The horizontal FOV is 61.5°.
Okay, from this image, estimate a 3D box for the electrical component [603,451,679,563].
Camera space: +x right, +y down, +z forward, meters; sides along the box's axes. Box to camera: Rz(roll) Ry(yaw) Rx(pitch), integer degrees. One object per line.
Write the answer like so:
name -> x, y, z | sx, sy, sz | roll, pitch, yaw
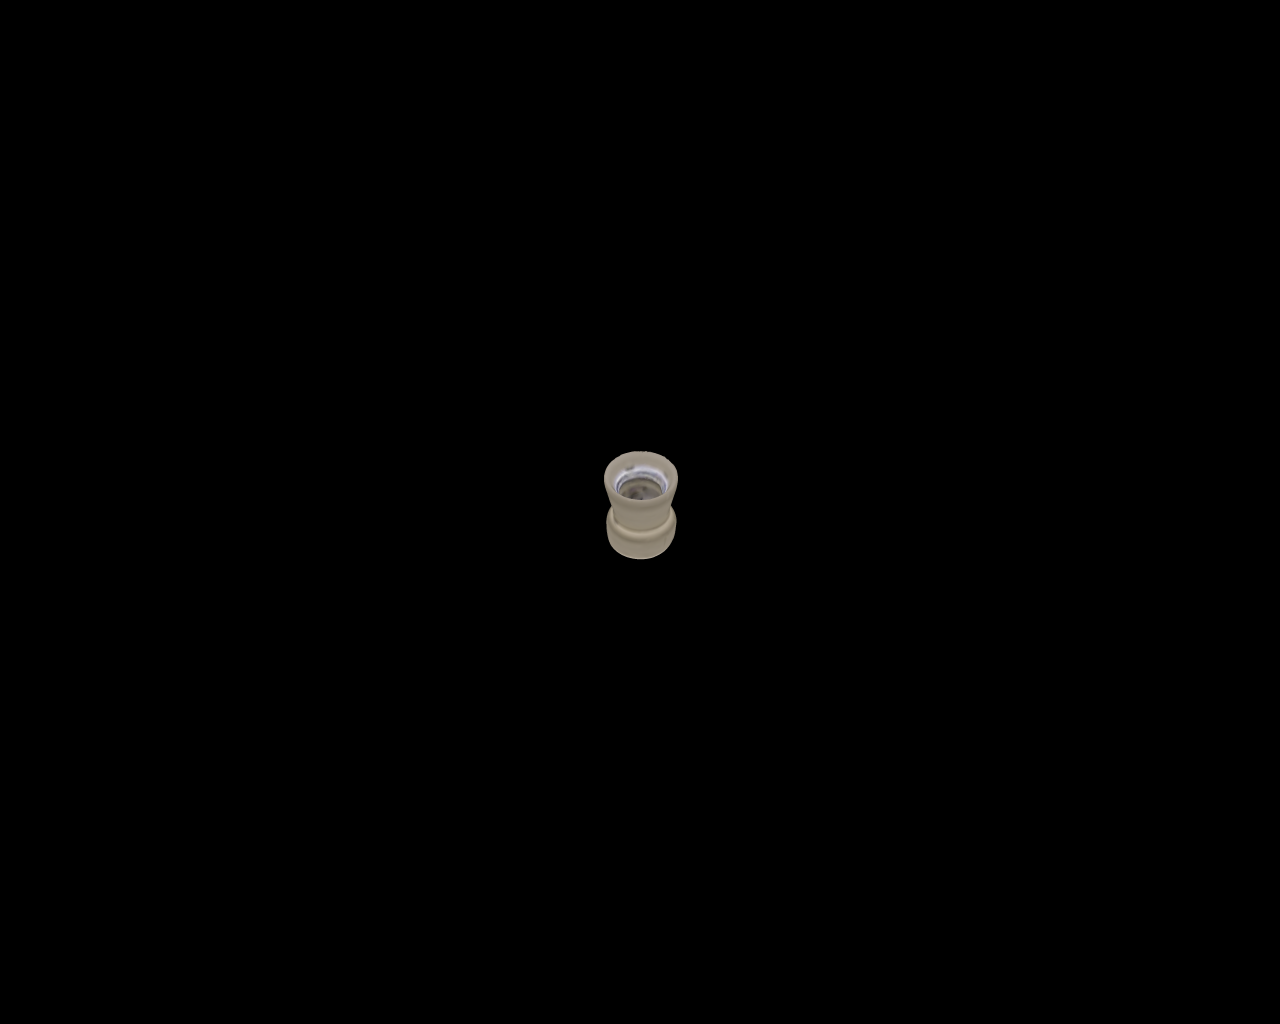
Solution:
electrical component -> 0.001, -0.003, 0.650 | 0.045, 0.045, 0.055 | 0, -45, 0
